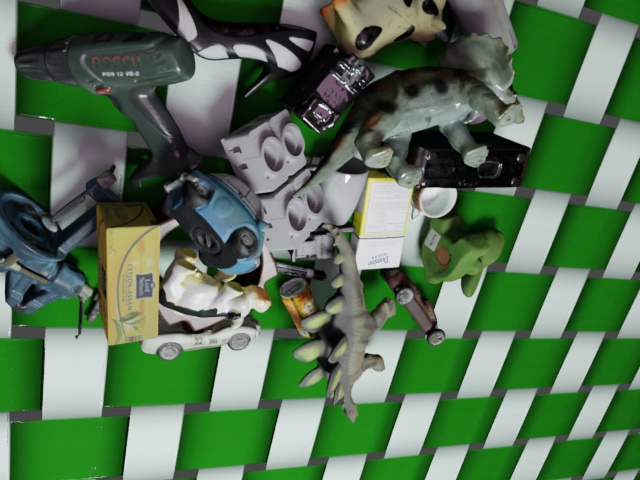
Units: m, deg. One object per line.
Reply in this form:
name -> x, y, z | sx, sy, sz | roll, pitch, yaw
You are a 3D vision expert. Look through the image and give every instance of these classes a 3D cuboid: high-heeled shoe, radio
high-heeled shoe -> -0.116, -0.302, 0.725 | 0.145, 0.086, 0.248 | -45, 129, 6
radio -> 0.226, -0.136, 0.906 | 0.230, 0.131, 0.073 | -4, 115, -19

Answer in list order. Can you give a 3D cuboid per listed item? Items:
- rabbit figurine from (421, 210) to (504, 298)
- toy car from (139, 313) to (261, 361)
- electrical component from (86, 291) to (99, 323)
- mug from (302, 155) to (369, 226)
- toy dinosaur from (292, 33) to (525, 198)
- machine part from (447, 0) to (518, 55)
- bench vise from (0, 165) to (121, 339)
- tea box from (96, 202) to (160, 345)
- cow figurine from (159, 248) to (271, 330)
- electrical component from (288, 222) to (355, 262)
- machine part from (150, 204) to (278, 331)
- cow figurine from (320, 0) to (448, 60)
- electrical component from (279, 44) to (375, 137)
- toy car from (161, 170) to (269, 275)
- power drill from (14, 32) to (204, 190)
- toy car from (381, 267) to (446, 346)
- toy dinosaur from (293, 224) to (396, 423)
rabbit figurine -> 0.286, 0.031, 1.022 | 0.170, 0.121, 0.159 | -7, 121, -34
toy car -> -0.202, 0.155, 0.914 | 0.202, 0.074, 0.056 | -5, 116, -18
electrical component -> -0.333, 0.100, 0.868 | 0.063, 0.021, 0.094 | 27, 103, -29
mug -> 0.018, -0.080, 0.887 | 0.110, 0.081, 0.107 | 3, 121, -12
toy dinosaur -> 0.133, -0.186, 0.769 | 0.405, 0.192, 0.131 | -13, 145, -10
machine part -> 0.246, -0.362, 0.838 | 0.079, 0.079, 0.243 | -37, 122, -1
bench vise -> -0.367, -0.003, 0.754 | 0.240, 0.129, 0.223 | -37, 124, 4
tea box -> -0.260, 0.042, 0.723 | 0.068, 0.098, 0.169 | -3, 113, -28
cow figurine -> -0.160, 0.087, 0.802 | 0.167, 0.068, 0.098 | 28, 108, -26
electrical component -> -0.002, -0.003, 0.917 | 0.119, 0.075, 0.047 | -6, 115, -21
machine part -> -0.183, 0.026, 0.854 | 0.201, 0.087, 0.200 | -26, 121, -9
cow figurine -> 0.109, -0.327, 0.792 | 0.195, 0.086, 0.127 | -33, 111, -18
electrical component -> 0.003, -0.220, 0.779 | 0.058, 0.134, 0.115 | 39, 95, -29
toy car -> -0.134, -0.035, 0.742 | 0.161, 0.109, 0.103 | 53, 50, -16
power drill -> -0.261, -0.175, 0.719 | 0.232, 0.086, 0.207 | -8, 121, 13
toy car -> 0.186, 0.126, 1.039 | 0.053, 0.089, 0.202 | -38, 120, 4
toy dinosaur -> 0.044, 0.155, 0.935 | 0.198, 0.105, 0.470 | -37, 133, -46
